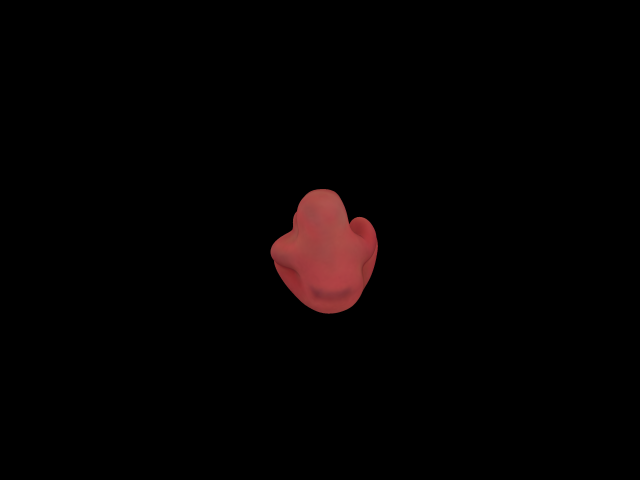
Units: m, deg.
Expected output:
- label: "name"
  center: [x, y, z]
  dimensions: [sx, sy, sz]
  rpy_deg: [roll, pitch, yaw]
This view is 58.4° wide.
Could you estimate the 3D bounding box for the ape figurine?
- label: "ape figurine"
  center: [0.004, 0.001, 0.400]
  dimensions: [0.078, 0.092, 0.076]
  rpy_deg: [0, 51, 0]
